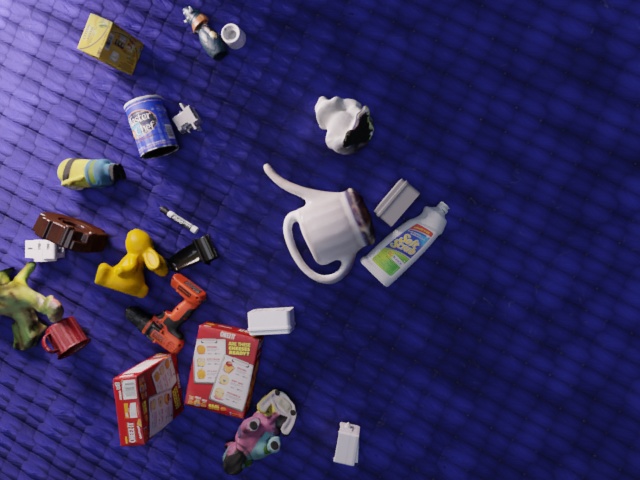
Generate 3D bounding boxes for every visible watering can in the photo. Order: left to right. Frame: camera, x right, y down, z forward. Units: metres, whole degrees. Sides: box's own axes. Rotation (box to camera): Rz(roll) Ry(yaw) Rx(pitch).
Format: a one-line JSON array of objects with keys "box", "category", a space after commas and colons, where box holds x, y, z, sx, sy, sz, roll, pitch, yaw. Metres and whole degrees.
[{"box": [0.004, -0.065, 1.298, 0.224, 0.348, 0.104, -23, -1, 6], "category": "watering can"}]

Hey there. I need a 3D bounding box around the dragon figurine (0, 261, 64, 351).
[{"box": [-0.866, 0.198, 1.418, 0.408, 0.242, 0.123, -17, 6, 21], "category": "dragon figurine"}]

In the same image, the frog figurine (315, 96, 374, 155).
[{"box": [0.053, -0.294, 1.308, 0.122, 0.136, 0.161, 8, 18, -47], "category": "frog figurine"}]
